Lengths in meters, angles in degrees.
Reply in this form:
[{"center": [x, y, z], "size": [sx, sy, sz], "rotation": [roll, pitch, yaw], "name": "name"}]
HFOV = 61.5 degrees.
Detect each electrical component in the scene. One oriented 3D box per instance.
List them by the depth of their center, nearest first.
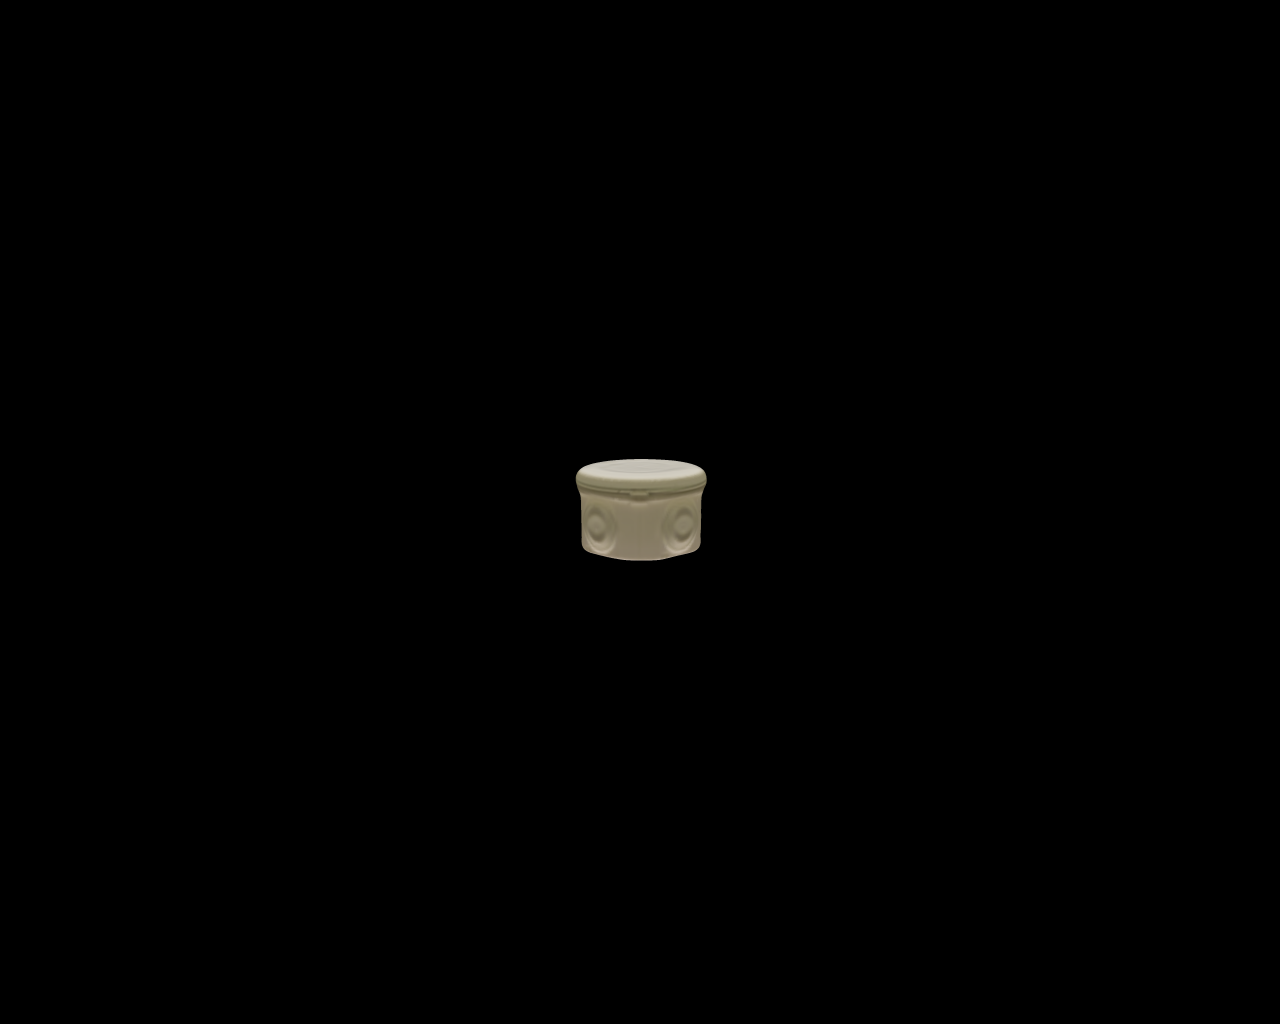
[{"center": [0.001, -0.003, 0.650], "size": [0.080, 0.051, 0.080], "rotation": [0, 11, 0], "name": "electrical component"}]
